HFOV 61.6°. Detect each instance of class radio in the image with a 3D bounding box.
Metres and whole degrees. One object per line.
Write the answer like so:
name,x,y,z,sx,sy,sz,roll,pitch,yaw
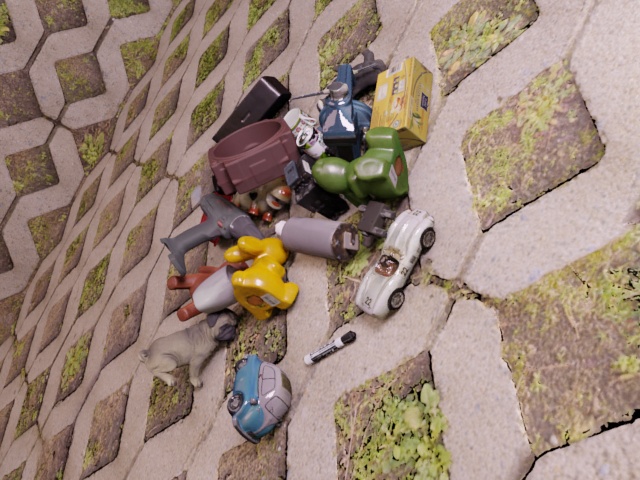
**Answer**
radio,-0.183,-0.341,1.471,0.229,0.073,0.131,-43,4,22

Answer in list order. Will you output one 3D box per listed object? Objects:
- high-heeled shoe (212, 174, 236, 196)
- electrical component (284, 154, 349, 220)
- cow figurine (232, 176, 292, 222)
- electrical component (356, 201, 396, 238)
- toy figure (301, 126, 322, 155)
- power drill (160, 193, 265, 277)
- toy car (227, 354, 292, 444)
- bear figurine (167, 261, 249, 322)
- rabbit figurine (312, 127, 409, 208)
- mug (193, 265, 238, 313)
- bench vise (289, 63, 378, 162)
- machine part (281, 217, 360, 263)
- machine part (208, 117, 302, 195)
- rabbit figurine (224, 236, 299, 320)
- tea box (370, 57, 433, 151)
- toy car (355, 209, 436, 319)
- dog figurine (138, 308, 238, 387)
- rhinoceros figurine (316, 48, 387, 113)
high-heeled shoe,-0.189,-0.204,1.381,0.145,0.086,0.249,-40,19,25
electrical component,-0.013,-0.112,1.114,0.058,0.134,0.115,-43,38,23
cow figurine,-0.132,-0.113,1.304,0.195,0.085,0.127,11,81,53
electrical component,0.093,-0.036,0.952,0.094,0.021,0.063,21,82,53
toy figure,0.019,-0.245,1.223,0.154,0.057,0.064,-45,21,23
power drill,-0.259,-0.006,1.255,0.207,0.085,0.232,-38,50,-5
toy car,-0.103,0.287,1.002,0.103,0.109,0.162,-17,39,16
bear figurine,-0.251,0.107,1.268,0.196,0.132,0.120,-25,82,44
rabbit figurine,0.074,-0.126,1.005,0.170,0.159,0.121,0,64,30
mug,-0.219,0.116,1.183,0.107,0.109,0.081,-29,66,10
bench vise,0.048,-0.272,1.089,0.129,0.223,0.240,-6,59,21
machine part,-0.002,-0.003,1.079,0.243,0.079,0.079,10,75,51
machine part,-0.152,-0.198,1.235,0.201,0.087,0.202,-25,28,-1
rabbit figurine,-0.125,0.060,1.145,0.122,0.162,0.173,-39,22,45
tea box,0.161,-0.262,1.061,0.098,0.068,0.169,-13,59,46
toy car,0.129,0.038,0.913,0.074,0.056,0.201,25,87,54
dog figurine,-0.293,0.219,1.208,0.121,0.172,0.190,45,110,41
rhinoceros figurine,0.072,-0.348,1.227,0.190,0.073,0.112,-28,59,34
